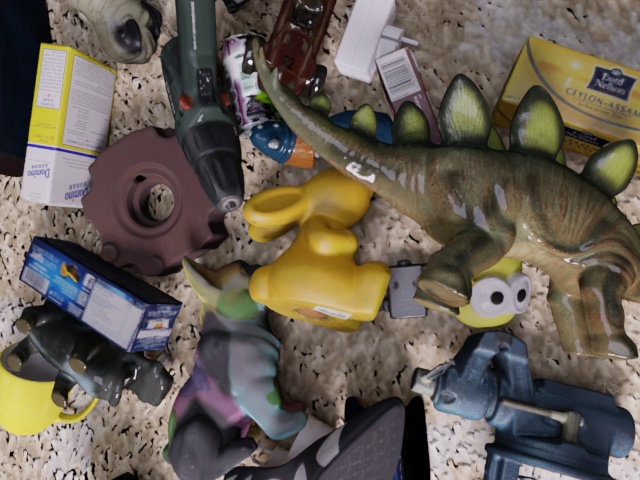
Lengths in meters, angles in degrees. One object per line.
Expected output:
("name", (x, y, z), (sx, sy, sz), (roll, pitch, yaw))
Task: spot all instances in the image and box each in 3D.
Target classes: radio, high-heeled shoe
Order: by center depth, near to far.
("high-heeled shoe", (-0.017, 0.215, 0.528), (0.086, 0.145, 0.248), (30, 101, -32))
("radio", (-0.378, -0.194, 0.629), (0.073, 0.131, 0.229), (-9, 90, 10))

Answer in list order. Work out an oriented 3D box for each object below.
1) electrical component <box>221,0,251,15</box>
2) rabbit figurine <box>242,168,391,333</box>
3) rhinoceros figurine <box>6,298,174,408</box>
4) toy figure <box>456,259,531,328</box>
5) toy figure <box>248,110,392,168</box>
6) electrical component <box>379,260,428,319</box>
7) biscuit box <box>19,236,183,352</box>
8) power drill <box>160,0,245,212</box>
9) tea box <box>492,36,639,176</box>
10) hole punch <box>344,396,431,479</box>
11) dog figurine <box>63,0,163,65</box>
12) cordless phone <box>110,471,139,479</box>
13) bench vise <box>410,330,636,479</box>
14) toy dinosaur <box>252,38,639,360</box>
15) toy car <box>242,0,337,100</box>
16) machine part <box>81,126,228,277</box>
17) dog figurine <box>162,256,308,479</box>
("electrical component", (-0.097, -0.302, 0.578), (0.075, 0.119, 0.047), (-26, 86, 8))
("rabbit figurine", (-0.001, -0.002, 0.575), (0.162, 0.121, 0.173), (15, 73, 4))
("rhinoceros figurine", (-0.263, 0.136, 0.623), (0.190, 0.112, 0.073), (27, 107, 8))
("toy figure", (0.167, -0.001, 0.552), (0.082, 0.089, 0.180), (-8, 81, 7))
("toy figure", (0.002, -0.106, 0.574), (0.154, 0.064, 0.057), (-7, 107, -9))
("electrical component", (0.096, 0.054, 0.595), (0.094, 0.021, 0.063), (-7, 89, 12))
("biscuit box", (-0.257, 0.059, 0.620), (0.203, 0.062, 0.059), (24, 94, 26))
("power drill", (-0.111, -0.170, 0.528), (0.086, 0.207, 0.232), (-14, 52, -14))
("tea box", (0.262, -0.125, 0.522), (0.170, 0.098, 0.068), (24, 95, 12))
("hole punch", (0.061, 0.228, 0.562), (0.092, 0.115, 0.142), (-2, 90, 19))
("dog figurine", (-0.282, -0.293, 0.634), (0.173, 0.121, 0.190), (3, 112, 43))
("cordless phone", (-0.266, 0.373, 0.607), (0.089, 0.146, 0.184), (36, 94, 16))
("bench vise", (0.185, 0.216, 0.520), (0.224, 0.129, 0.240), (17, 75, -8))
("toy dinosaur", (0.143, -0.030, 0.463), (0.471, 0.105, 0.198), (21, 77, -7))
("toy car", (-0.014, -0.245, 0.572), (0.089, 0.053, 0.202), (21, 84, -9))
("machine part", (-0.192, -0.045, 0.633), (0.179, 0.056, 0.179), (0, 89, 11))
("dog figurine", (-0.114, 0.127, 0.592), (0.191, 0.108, 0.219), (-29, 81, -3))
